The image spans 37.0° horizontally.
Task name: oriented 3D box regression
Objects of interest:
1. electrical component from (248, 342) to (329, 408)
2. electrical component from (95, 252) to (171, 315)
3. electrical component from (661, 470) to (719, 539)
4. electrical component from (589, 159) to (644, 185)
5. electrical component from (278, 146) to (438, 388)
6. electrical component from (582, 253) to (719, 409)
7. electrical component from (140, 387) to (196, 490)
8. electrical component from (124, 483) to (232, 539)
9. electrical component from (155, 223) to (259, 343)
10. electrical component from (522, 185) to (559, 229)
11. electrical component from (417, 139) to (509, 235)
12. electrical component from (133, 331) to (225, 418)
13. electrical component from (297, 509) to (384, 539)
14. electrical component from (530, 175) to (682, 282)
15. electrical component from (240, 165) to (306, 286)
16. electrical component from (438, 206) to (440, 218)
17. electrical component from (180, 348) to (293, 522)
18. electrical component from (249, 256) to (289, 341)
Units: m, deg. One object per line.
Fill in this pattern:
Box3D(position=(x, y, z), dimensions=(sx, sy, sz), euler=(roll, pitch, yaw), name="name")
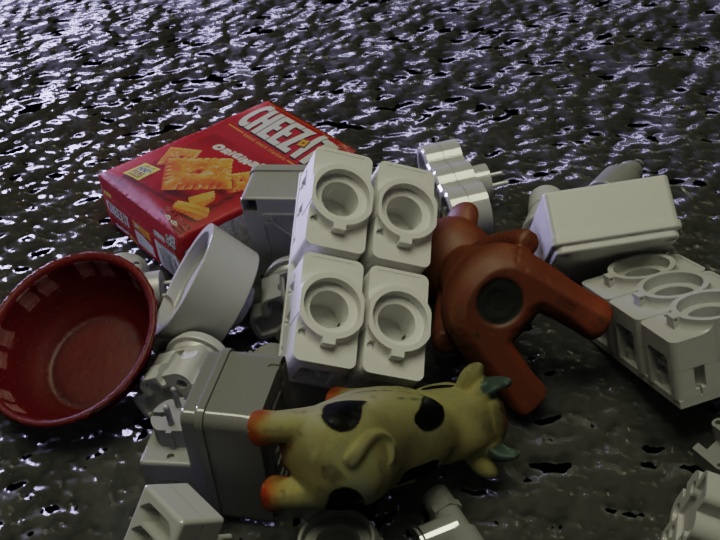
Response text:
Box3D(position=(-0.068, 0.087, 0.884), dimensions=(0.077, 0.044, 0.079), euler=(-21, 39, -16), name="electrical component")
Box3D(position=(-0.202, 0.021, 0.994), dimensions=(0.079, 0.044, 0.077), euler=(-8, 38, 1), name="electrical component")
Box3D(position=(0.237, 0.170, 0.700), dimensions=(0.057, 0.078, 0.058), euler=(20, 42, 5), name="electrical component")
Box3D(position=(0.254, -0.084, 1.048), dimensions=(0.040, 0.040, 0.078), euler=(22, 47, 33), name="electrical component")
Box3D(position=(0.000, 0.000, 0.866), dimensions=(0.105, 0.060, 0.186), euler=(12, 64, -14), name="electrical component")
Box3D(position=(0.247, 0.039, 0.837), dimensions=(0.089, 0.061, 0.150), euler=(-16, 20, -10), name="electrical component")
Box3D(position=(-0.137, 0.124, 0.822), dimensions=(0.047, 0.076, 0.065), euler=(1, 39, 11), name="electrical component")
Box3D(position=(-0.120, 0.194, 0.739), dimensions=(0.076, 0.083, 0.047), euler=(10, 17, -48), name="electrical component")
Box3D(position=(-0.127, 0.021, 0.936), dimensions=(0.060, 0.108, 0.108), euler=(28, 35, -17), name="electrical component")
Box3D(position=(0.177, -0.052, 1.021), dimensions=(0.044, 0.044, 0.065), euler=(0, 34, 11), name="electrical component")
Box3D(position=(0.109, -0.083, 1.064), dimensions=(0.074, 0.052, 0.138), euler=(-13, 37, -6), name="electrical component")
Box3D(position=(-0.140, 0.088, 0.882), dimensions=(0.078, 0.058, 0.057), euler=(-14, 31, 28), name="electrical component")
Box3D(position=(-0.013, 0.197, 0.720), dimensions=(0.058, 0.057, 0.078), euler=(12, 42, 24), name="electrical component")
Box3D(position=(0.208, -0.032, 0.928), dimensions=(0.109, 0.108, 0.056), euler=(-9, 74, -1), name="electrical component")
Box3D(position=(-0.045, -0.039, 0.990), dimensions=(0.109, 0.108, 0.056), euler=(2, 41, 13), name="electrical component")
Box3D(position=(0.048, -0.063, 1.056), dimensions=(0.045, 0.045, 0.055), euler=(-20, 40, -15), name="electrical component")
Box3D(position=(-0.086, 0.121, 0.787), dimensions=(0.057, 0.113, 0.078), euler=(5, 39, 11), name="electrical component")
Box3D(position=(-0.058, 0.024, 0.951), dimensions=(0.078, 0.058, 0.057), euler=(-17, 36, 8), name="electrical component")
